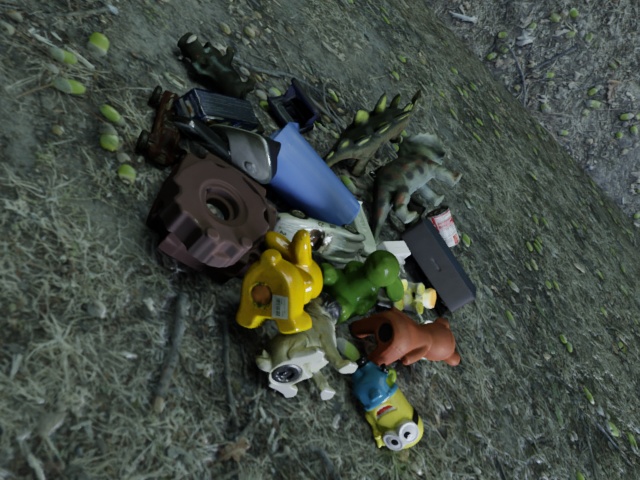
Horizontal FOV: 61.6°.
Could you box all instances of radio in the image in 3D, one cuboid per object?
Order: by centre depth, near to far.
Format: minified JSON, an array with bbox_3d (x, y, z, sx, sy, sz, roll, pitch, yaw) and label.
[{"bbox_3d":[0.297,0.057,1.336,0.229,0.073,0.131,58,18,6],"label":"radio"}]

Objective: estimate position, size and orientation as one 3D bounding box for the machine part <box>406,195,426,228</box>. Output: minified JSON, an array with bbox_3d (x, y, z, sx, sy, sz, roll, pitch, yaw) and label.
[{"bbox_3d":[0.256,-0.077,1.464,0.084,0.039,0.139,40,36,-22],"label":"machine part"}]

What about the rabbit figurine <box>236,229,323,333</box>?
[{"bbox_3d":[-0.055,0.064,0.892,0.173,0.122,0.162,-7,91,-61],"label":"rabbit figurine"}]

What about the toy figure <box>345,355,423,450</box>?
[{"bbox_3d":[0.119,0.290,0.971,0.089,0.082,0.180,-23,75,-51],"label":"toy figure"}]

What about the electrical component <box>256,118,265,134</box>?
[{"bbox_3d":[-0.154,-0.253,1.198,0.063,0.021,0.094,-13,69,-51],"label":"electrical component"}]

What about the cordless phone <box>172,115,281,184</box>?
[{"bbox_3d":[-0.164,-0.176,0.962,0.147,0.088,0.184,19,-4,25],"label":"cordless phone"}]

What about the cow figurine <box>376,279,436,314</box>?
[{"bbox_3d":[0.182,0.123,1.182,0.167,0.098,0.068,15,82,-46],"label":"cow figurine"}]

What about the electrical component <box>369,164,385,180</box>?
[{"bbox_3d":[0.186,-0.161,1.455,0.102,0.045,0.078,49,35,-2],"label":"electrical component"}]

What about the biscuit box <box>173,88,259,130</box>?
[{"bbox_3d":[-0.200,-0.248,1.070,0.202,0.059,0.063,-14,80,-65],"label":"biscuit box"}]

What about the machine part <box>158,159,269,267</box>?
[{"bbox_3d":[-0.162,-0.047,0.843,0.179,0.056,0.179,28,41,-27],"label":"machine part"}]

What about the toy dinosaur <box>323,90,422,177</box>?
[{"bbox_3d":[0.109,-0.256,1.332,0.105,0.198,0.471,44,68,9],"label":"toy dinosaur"}]

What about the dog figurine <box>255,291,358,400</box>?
[{"bbox_3d":[-0.037,0.159,0.923,0.172,0.121,0.191,27,28,-33],"label":"dog figurine"}]

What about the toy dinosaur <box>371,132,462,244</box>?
[{"bbox_3d":[0.214,-0.147,1.371,0.405,0.131,0.192,-34,70,-32],"label":"toy dinosaur"}]

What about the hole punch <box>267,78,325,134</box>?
[{"bbox_3d":[-0.060,-0.318,1.315,0.142,0.092,0.116,51,6,5],"label":"hole punch"}]

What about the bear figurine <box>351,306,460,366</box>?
[{"bbox_3d":[0.177,0.203,1.071,0.195,0.132,0.120,19,47,-42],"label":"bear figurine"}]

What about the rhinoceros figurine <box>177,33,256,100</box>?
[{"bbox_3d":[-0.232,-0.373,1.186,0.190,0.073,0.112,47,47,-7],"label":"rhinoceros figurine"}]

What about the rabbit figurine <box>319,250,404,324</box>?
[{"bbox_3d":[0.097,0.085,1.046,0.159,0.170,0.121,12,52,-39],"label":"rabbit figurine"}]

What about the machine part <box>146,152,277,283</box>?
[{"bbox_3d":[-0.181,-0.043,0.938,0.201,0.087,0.201,33,41,-23],"label":"machine part"}]

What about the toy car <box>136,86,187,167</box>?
[{"bbox_3d":[-0.284,-0.217,1.009,0.089,0.053,0.202,24,45,-27],"label":"toy car"}]

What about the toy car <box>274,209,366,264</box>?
[{"bbox_3d":[-0.002,-0.003,1.071,0.202,0.073,0.056,16,25,-20],"label":"toy car"}]
